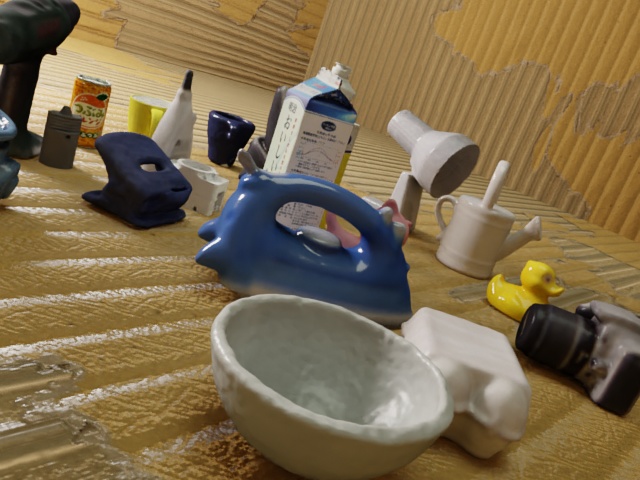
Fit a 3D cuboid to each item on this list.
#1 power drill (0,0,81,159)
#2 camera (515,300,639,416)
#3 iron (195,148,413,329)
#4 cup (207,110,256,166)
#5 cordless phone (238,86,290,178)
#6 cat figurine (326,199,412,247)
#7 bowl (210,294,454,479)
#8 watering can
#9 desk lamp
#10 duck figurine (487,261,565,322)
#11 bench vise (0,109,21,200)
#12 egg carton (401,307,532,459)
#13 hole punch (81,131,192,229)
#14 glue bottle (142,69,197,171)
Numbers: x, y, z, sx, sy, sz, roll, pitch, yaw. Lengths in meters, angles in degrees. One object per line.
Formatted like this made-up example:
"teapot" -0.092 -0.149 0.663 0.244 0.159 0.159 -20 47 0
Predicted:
"power drill" -0.390 -0.223 0.762 0.076 0.208 0.229 17 17 -10
"camera" 0.310 0.113 0.677 0.136 0.101 0.143 22 17 9
"iron" 0.006 0.002 0.612 0.259 0.141 0.118 15 17 -16
"cup" -0.176 -0.188 1.093 0.092 0.095 0.117 14 17 -19
"cordless phone" -0.071 -0.189 1.058 0.094 0.185 0.148 21 16 4
"cat figurine" 0.058 -0.005 0.738 0.128 0.118 0.067 15 17 -16
"bowl" 0.000 0.107 0.387 0.167 0.075 0.167 18 16 -5
"watering can" 0.285 -0.038 0.969 0.173 0.194 0.101 19 16 -3
"desk lamp" 0.172 -0.124 1.080 0.202 0.213 0.118 32 20 35
"duck figurine" 0.301 0.070 0.831 0.104 0.086 0.078 28 18 27
"bench vise" -0.378 -0.151 0.524 0.208 0.220 0.121 8 20 -34
"egg carton" 0.120 0.118 0.498 0.107 0.069 0.150 20 16 0
"hole punch" -0.213 -0.075 0.697 0.101 0.091 0.109 24 17 15
"glue bottle" -0.210 -0.164 0.839 0.037 0.173 0.078 24 17 15
